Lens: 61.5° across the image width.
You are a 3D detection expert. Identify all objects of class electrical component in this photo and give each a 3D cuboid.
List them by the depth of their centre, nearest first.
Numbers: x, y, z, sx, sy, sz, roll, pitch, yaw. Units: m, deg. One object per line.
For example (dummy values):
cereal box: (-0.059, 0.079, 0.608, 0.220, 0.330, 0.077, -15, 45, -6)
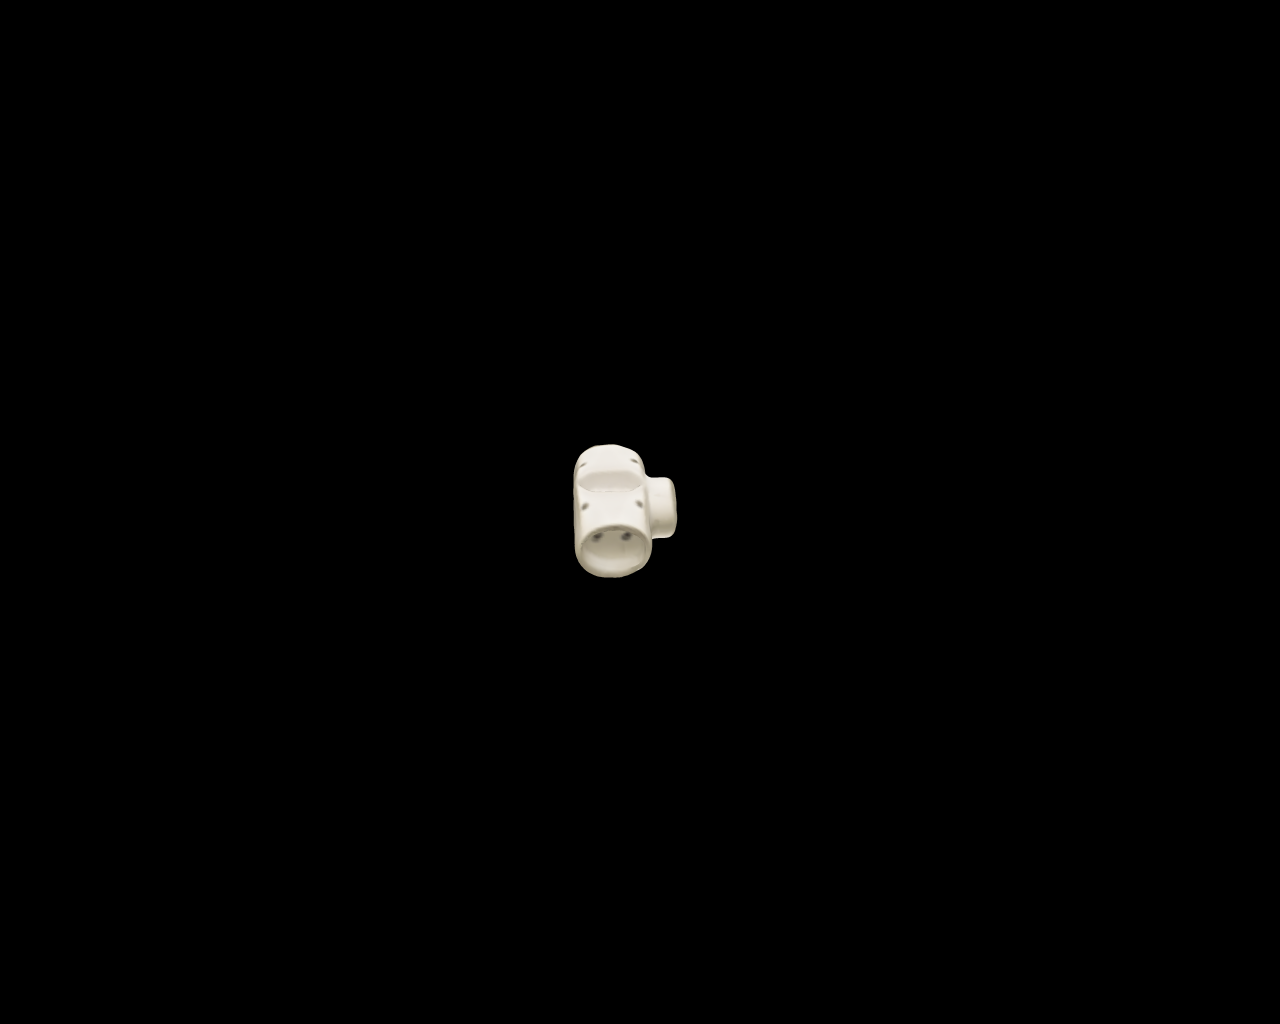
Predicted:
electrical component: (0.001, -0.003, 0.650, 0.079, 0.043, 0.077, -2, 40, -2)
